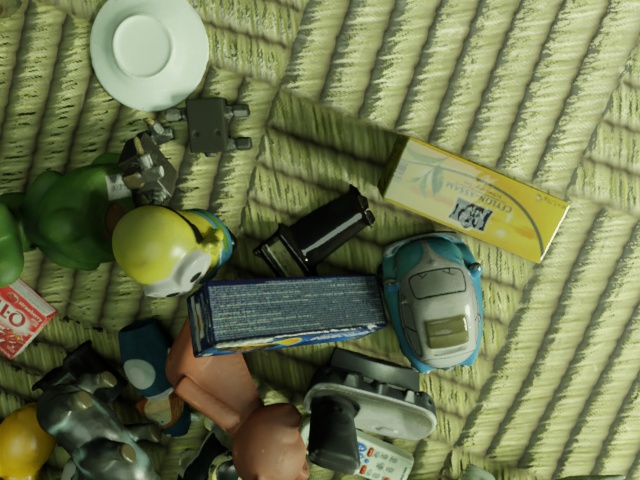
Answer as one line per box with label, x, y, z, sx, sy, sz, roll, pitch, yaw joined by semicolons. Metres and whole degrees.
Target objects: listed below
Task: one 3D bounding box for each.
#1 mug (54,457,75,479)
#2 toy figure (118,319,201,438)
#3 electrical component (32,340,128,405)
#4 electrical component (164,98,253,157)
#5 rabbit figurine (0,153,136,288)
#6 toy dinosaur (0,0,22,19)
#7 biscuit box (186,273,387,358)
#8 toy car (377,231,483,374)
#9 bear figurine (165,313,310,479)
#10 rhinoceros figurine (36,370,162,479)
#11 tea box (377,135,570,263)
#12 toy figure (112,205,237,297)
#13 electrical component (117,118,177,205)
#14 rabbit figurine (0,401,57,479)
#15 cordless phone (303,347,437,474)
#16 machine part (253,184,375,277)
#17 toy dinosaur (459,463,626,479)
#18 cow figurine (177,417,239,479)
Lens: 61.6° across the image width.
mug;-0.290;0.313;0.658;0.110;0.081;0.107;0;90;9
toy figure;-0.193;0.170;0.633;0.064;0.058;0.154;-4;106;43
electrical component;-0.272;0.189;0.643;0.075;0.048;0.119;-42;97;10
electrical component;-0.122;-0.123;0.588;0.094;0.021;0.063;-1;102;2
rabbit figurine;-0.289;-0.011;0.567;0.170;0.159;0.121;-4;111;19
toy dinosaur;-0.427;-0.150;0.510;0.105;0.198;0.471;26;99;1
biscuit box;-0.027;0.074;0.544;0.202;0.059;0.063;1;68;-33
toy car;0.123;0.076;0.575;0.109;0.103;0.161;-9;99;5
bear figurine;-0.073;0.168;0.569;0.196;0.120;0.132;42;108;22
rhinoceros figurine;-0.239;0.237;0.588;0.112;0.073;0.190;-31;95;9
tea box;0.149;-0.046;0.552;0.170;0.098;0.068;23;102;-3
toy figure;-0.140;0.006;0.535;0.089;0.180;0.082;30;99;0
electrical component;-0.177;-0.081;0.565;0.045;0.102;0.078;-26;121;14
rabbit figurine;-0.393;0.263;0.634;0.173;0.122;0.162;-24;92;-12
cordless phone;0.054;0.192;0.559;0.147;0.184;0.088;16;97;0
machine part;-0.001;-0.002;0.599;0.139;0.039;0.084;-38;89;11
toy dinosaur;0.136;0.348;0.617;0.405;0.192;0.131;-4;57;-9
cow figurine;-0.141;0.293;0.633;0.068;0.098;0.167;31;101;-10
